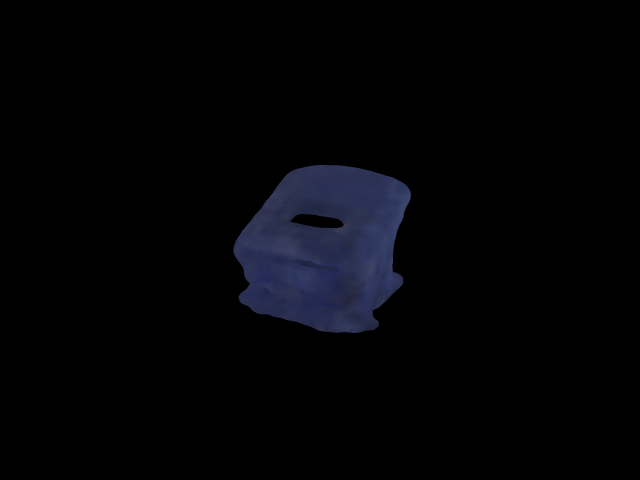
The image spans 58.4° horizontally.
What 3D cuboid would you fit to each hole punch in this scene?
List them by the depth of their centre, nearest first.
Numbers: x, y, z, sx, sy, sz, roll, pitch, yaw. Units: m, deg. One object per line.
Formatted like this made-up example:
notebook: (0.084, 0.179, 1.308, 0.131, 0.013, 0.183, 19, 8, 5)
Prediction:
hole punch: (0.004, 0.001, 0.400, 0.108, 0.091, 0.101, 10, 23, 26)
